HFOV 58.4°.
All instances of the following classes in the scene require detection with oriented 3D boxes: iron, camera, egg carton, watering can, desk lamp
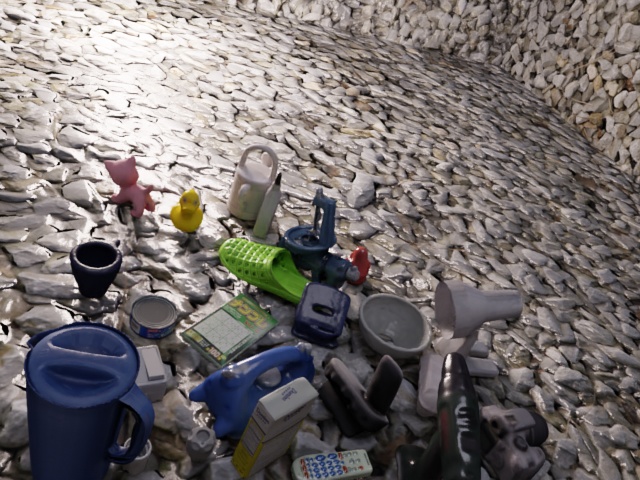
[{"bbox_3d":[-0.087,0.233,0.991,0.259,0.141,0.118,-16,50,-41],"label":"iron"},{"bbox_3d":[0.384,0.378,1.094,0.137,0.101,0.143,0,41,-29],"label":"camera"},{"bbox_3d":[0.246,0.298,1.151,0.107,0.069,0.150,20,35,-3],"label":"egg carton"},{"bbox_3d":[-0.161,-0.157,1.418,0.101,0.194,0.172,11,37,-16],"label":"watering can"},{"bbox_3d":[0.322,0.182,1.219,0.204,0.213,0.117,8,37,-19],"label":"desk lamp"}]

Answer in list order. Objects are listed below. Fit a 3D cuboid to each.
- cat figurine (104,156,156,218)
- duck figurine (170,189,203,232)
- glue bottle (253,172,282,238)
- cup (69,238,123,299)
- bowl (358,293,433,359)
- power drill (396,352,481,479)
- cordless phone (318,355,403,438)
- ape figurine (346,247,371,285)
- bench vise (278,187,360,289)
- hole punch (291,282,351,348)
[{"bbox_3d":[-0.430,-0.132,1.304,0.127,0.118,0.067,32,36,13],"label":"cat figurine"},{"bbox_3d":[-0.305,-0.081,1.333,0.078,0.086,0.104,11,37,-15],"label":"duck figurine"},{"bbox_3d":[-0.117,-0.090,1.372,0.037,0.173,0.078,21,35,-2],"label":"glue bottle"},{"bbox_3d":[-0.419,0.055,1.084,0.091,0.095,0.118,24,35,2],"label":"cup"},{"bbox_3d":[0.152,0.197,1.228,0.167,0.075,0.167,15,36,-11],"label":"bowl"},{"bbox_3d":[0.201,0.333,0.960,0.076,0.208,0.229,15,36,-10],"label":"power drill"},{"bbox_3d":[0.081,0.248,1.025,0.094,0.185,0.147,-14,49,-40],"label":"cordless phone"},{"bbox_3d":[0.090,0.054,1.367,0.078,0.092,0.076,12,36,-14],"label":"ape figurine"},{"bbox_3d":[0.016,-0.001,1.288,0.207,0.219,0.122,27,35,7],"label":"bench vise"},{"bbox_3d":[0.004,0.155,1.188,0.108,0.091,0.101,19,35,-4],"label":"hole punch"}]
